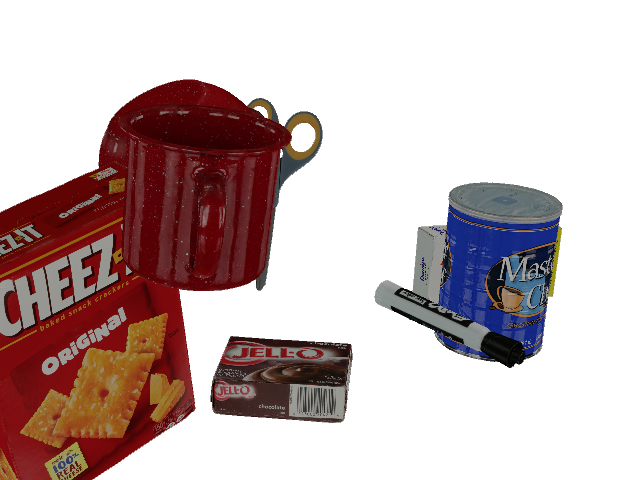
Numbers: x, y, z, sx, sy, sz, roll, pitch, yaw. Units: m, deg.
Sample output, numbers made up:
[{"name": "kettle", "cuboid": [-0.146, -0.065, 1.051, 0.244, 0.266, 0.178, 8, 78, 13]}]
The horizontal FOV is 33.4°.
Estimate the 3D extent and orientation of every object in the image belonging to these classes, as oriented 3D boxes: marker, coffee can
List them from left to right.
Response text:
[{"name": "marker", "cuboid": [0.089, 0.057, 0.738, 0.121, 0.020, 0.020, 25, 16, 37]}, {"name": "coffee can", "cuboid": [0.164, 0.027, 0.992, 0.103, 0.140, 0.103, 3, 20, -1]}]

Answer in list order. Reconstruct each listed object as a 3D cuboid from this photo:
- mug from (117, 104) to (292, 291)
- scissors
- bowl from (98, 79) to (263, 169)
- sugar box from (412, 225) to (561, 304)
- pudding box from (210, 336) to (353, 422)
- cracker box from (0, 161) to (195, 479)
[{"name": "mug", "cuboid": [-0.063, -0.019, 0.574, 0.093, 0.081, 0.117, 2, 21, -15]}, {"name": "scissors", "cuboid": [-0.036, -0.053, 1.119, 0.096, 0.202, 0.016, -8, -8, -10]}, {"name": "bowl", "cuboid": [-0.129, -0.091, 0.914, 0.162, 0.055, 0.162, -17, 33, 11]}, {"name": "sugar box", "cuboid": [0.200, 0.027, 1.280, 0.176, 0.093, 0.048, -6, 20, -23]}, {"name": "pudding box", "cuboid": [-0.031, 0.117, 0.915, 0.113, 0.039, 0.090, 5, 19, 3]}, {"name": "cracker box", "cuboid": [-0.181, 0.073, 0.784, 0.072, 0.214, 0.163, 26, 43, 37]}]
